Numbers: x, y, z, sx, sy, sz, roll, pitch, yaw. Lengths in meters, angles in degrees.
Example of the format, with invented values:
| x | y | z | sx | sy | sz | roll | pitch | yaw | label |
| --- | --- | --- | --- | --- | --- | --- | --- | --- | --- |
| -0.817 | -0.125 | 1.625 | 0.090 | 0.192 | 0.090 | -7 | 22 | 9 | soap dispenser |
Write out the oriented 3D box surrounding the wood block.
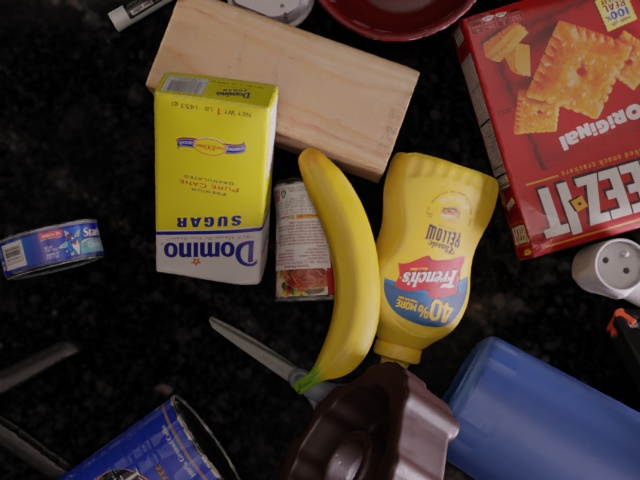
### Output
| x | y | z | sx | sy | sz | roll | pitch | yaw | label |
| --- | --- | --- | --- | --- | --- | --- | --- | --- | --- |
| -0.029 | -0.128 | 0.905 | 0.206 | 0.091 | 0.090 | 20 | 87 | 2 | wood block |

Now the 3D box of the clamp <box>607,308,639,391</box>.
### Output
| x | y | z | sx | sy | sz | roll | pitch | yaw | label |
| --- | --- | --- | --- | --- | --- | --- | --- | --- | --- |
| 0.318 | 0.128 | 0.845 | 0.210 | 0.036 | 0.164 | 29 | 53 | 18 | clamp |

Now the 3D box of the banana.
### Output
| x | y | z | sx | sy | sz | roll | pitch | yaw | label |
| --- | --- | --- | --- | --- | --- | --- | --- | --- | --- |
| 0.016 | 0.025 | 0.856 | 0.069 | 0.037 | 0.198 | 4 | 83 | -27 | banana |

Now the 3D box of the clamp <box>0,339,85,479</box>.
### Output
| x | y | z | sx | sy | sz | roll | pitch | yaw | label |
| --- | --- | --- | --- | --- | --- | --- | --- | --- | --- |
| -0.283 | 0.152 | 0.916 | 0.171 | 0.039 | 0.120 | -6 | 81 | 3 | clamp |

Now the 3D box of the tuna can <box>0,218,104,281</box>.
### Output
| x | y | z | sx | sy | sz | roll | pitch | yaw | label |
| --- | --- | --- | --- | --- | --- | --- | --- | --- | --- |
| -0.227 | 0.009 | 0.900 | 0.086 | 0.086 | 0.034 | -14 | 88 | -1 | tuna can |

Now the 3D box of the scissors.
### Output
| x | y | z | sx | sy | sz | roll | pitch | yaw | label |
| --- | --- | --- | --- | --- | --- | --- | --- | --- | --- |
| -0.015 | 0.143 | 0.925 | 0.202 | 0.016 | 0.096 | 18 | 87 | 2 | scissors |

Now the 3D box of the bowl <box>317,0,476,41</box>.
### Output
| x | y | z | sx | sy | sz | roll | pitch | yaw | label |
| --- | --- | --- | --- | --- | --- | --- | --- | --- | --- |
| 0.069 | -0.243 | 0.906 | 0.162 | 0.055 | 0.162 | 0 | 87 | 9 | bowl |

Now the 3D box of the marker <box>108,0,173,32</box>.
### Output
| x | y | z | sx | sy | sz | roll | pitch | yaw | label |
| --- | --- | --- | --- | --- | --- | --- | --- | --- | --- |
| -0.131 | -0.223 | 0.947 | 0.121 | 0.020 | 0.020 | -30 | 87 | -2 | marker |

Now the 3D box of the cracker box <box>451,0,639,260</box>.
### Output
| x | y | z | sx | sy | sz | roll | pitch | yaw | label |
| --- | --- | --- | --- | --- | --- | --- | --- | --- | --- |
| 0.223 | -0.107 | 0.911 | 0.164 | 0.072 | 0.214 | -16 | 87 | 0 | cracker box |

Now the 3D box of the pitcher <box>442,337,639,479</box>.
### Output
| x | y | z | sx | sy | sz | roll | pitch | yaw | label |
| --- | --- | --- | --- | --- | --- | --- | --- | --- | --- |
| 0.207 | 0.192 | 0.866 | 0.243 | 0.149 | 0.145 | 31 | 132 | 6 | pitcher |

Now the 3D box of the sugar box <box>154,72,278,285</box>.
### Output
| x | y | z | sx | sy | sz | roll | pitch | yaw | label |
| --- | --- | --- | --- | --- | --- | --- | --- | --- | --- |
| -0.087 | -0.046 | 0.872 | 0.093 | 0.048 | 0.176 | 8 | 124 | 5 | sugar box |

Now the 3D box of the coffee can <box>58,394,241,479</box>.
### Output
| x | y | z | sx | sy | sz | roll | pitch | yaw | label |
| --- | --- | --- | --- | --- | --- | --- | --- | --- | --- |
| -0.147 | 0.209 | 0.878 | 0.140 | 0.103 | 0.103 | -36 | 87 | -2 | coffee can |

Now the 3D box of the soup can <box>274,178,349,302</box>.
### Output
| x | y | z | sx | sy | sz | roll | pitch | yaw | label |
| --- | --- | --- | --- | --- | --- | --- | --- | --- | --- |
| -0.006 | 0.001 | 0.908 | 0.068 | 0.068 | 0.102 | -2 | 86 | 0 | soup can |

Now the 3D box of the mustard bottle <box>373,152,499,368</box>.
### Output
| x | y | z | sx | sy | sz | roll | pitch | yaw | label |
| --- | --- | --- | --- | --- | --- | --- | --- | --- | --- |
| 0.084 | 0.028 | 0.906 | 0.096 | 0.058 | 0.191 | 16 | 89 | -25 | mustard bottle |
